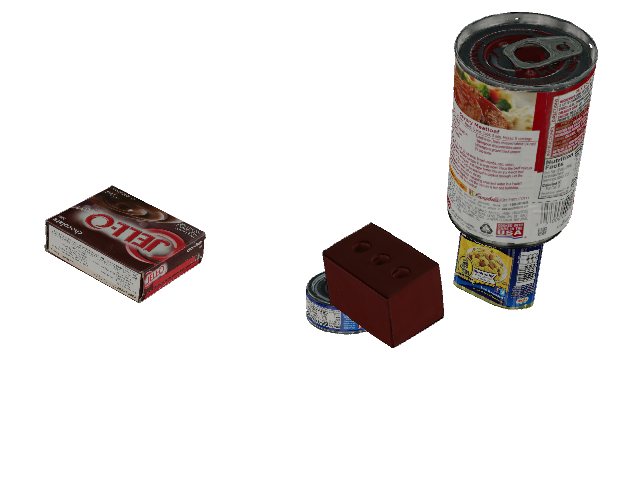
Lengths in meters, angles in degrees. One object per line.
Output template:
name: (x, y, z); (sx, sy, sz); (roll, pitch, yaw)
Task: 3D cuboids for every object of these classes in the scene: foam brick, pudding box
foam brick: (0.047, 0.033, 0.799); (0.052, 0.051, 0.078); (-30, 42, -27)
pudding box: (-0.174, 0.001, 0.949); (0.114, 0.039, 0.089); (24, 33, 22)

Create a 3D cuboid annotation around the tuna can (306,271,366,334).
tuna can: (0.028, 0.060, 1.093); (0.086, 0.034, 0.086); (-2, 25, 1)

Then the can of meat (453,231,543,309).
can of meat: (0.198, 0.021, 1.188); (0.057, 0.084, 0.102); (-10, 25, -36)

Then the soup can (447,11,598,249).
soup can: (0.100, -0.054, 0.542); (0.068, 0.102, 0.068); (-2, 42, 1)
